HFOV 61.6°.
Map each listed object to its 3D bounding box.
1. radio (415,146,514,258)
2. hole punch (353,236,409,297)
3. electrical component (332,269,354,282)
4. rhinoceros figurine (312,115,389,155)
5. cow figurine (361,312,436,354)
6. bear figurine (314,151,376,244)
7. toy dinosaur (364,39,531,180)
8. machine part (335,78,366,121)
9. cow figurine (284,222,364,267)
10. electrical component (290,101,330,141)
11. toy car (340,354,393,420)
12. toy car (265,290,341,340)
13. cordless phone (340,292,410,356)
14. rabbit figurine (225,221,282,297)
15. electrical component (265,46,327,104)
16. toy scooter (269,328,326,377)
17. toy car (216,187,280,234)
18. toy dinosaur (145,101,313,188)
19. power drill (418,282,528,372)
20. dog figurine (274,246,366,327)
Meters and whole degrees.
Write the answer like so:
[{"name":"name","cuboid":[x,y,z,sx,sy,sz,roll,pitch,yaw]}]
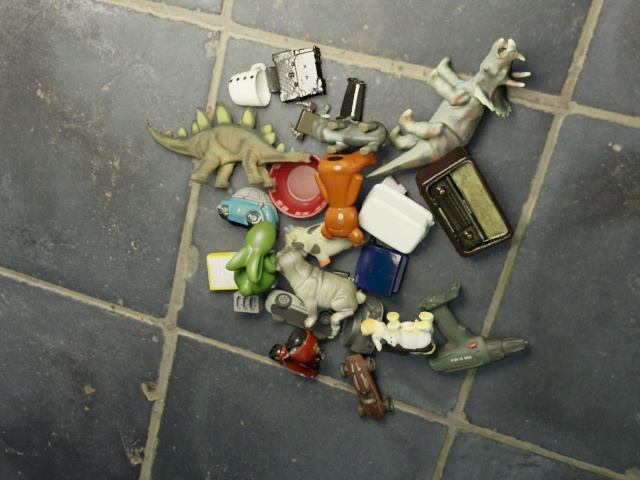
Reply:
[{"name":"radio","cuboid":[0.316,-0.078,1.185,0.131,0.073,0.229,-29,114,17]},{"name":"hole punch","cuboid":[0.142,0.071,1.279,0.116,0.092,0.142,16,97,13]},{"name":"electrical component","cuboid":[0.048,0.109,1.348,0.094,0.021,0.063,9,104,10]},{"name":"rhinoceros figurine","cuboid":[0.059,-0.241,1.194,0.191,0.112,0.073,12,124,33]},{"name":"cow figurine","cuboid":[0.182,0.223,1.253,0.167,0.068,0.098,-3,113,16]},{"name":"bear figurine","cuboid":[0.059,-0.100,1.214,0.120,0.132,0.195,7,121,33]},{"name":"toy dinosaur","cuboid":[0.282,-0.254,1.179,0.192,0.131,0.404,36,113,5]},{"name":"machine part","cuboid":[0.076,-0.306,1.252,0.084,0.039,0.138,11,105,19]},{"name":"cow figurine","cuboid":[-0.003,-0.004,1.305,0.195,0.085,0.127,-28,93,14]},{"name":"electrical component","cuboid":[-0.028,-0.283,1.278,0.078,0.045,0.102,11,108,-19]},{"name":"toy car","cuboid":[0.116,0.373,1.350,0.089,0.053,0.201,-14,115,19]},{"name":"toy car","cuboid":[-0.043,0.189,1.363,0.202,0.056,0.073,21,129,7]},{"name":"cordless phone","cuboid":[0.149,0.216,1.328,0.184,0.089,0.146,13,103,-1]},{"name":"rabbit figurine","cuboid":[-0.156,0.036,1.252,0.121,0.159,0.170,23,125,12]},{"name":"electrical component","cuboid":[-0.058,-0.382,1.257,0.134,0.058,0.114,-9,97,14]},{"name":"toy scooter","cuboid":[-0.041,0.295,1.363,0.135,0.075,0.184,37,141,-8]},{"name":"toy car","cuboid":[-0.167,-0.077,1.328,0.162,0.109,0.103,17,80,20]},{"name":"toy dinosaur","cuboid":[-0.238,-0.225,1.295,0.472,0.105,0.198,5,85,19]},{"name":"power drill","cuboid":[0.344,0.208,1.277,0.232,0.086,0.207,-26,102,19]},{"name":"dog figurine","cuboid":[0.001,0.090,1.246,0.172,0.121,0.190,-19,118,6]}]
